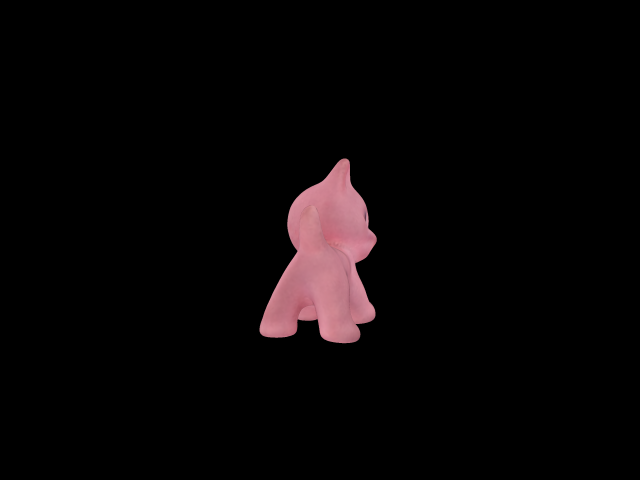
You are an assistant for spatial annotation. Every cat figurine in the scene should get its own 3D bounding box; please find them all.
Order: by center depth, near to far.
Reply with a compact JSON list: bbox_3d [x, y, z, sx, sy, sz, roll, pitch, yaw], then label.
[{"bbox_3d":[0.004,0.001,0.400,0.067,0.118,0.128,1,4,12],"label":"cat figurine"}]
